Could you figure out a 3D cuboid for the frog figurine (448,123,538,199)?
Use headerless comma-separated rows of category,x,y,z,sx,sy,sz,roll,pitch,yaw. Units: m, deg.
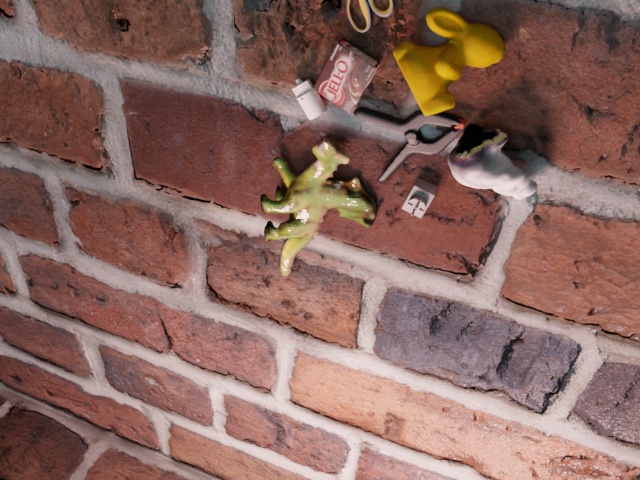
frog figurine,0.318,-0.124,0.952,0.157,0.124,0.138,51,160,-25

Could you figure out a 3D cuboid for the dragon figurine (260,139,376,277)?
dragon figurine,0.003,-0.058,1.151,0.243,0.125,0.400,5,133,11
